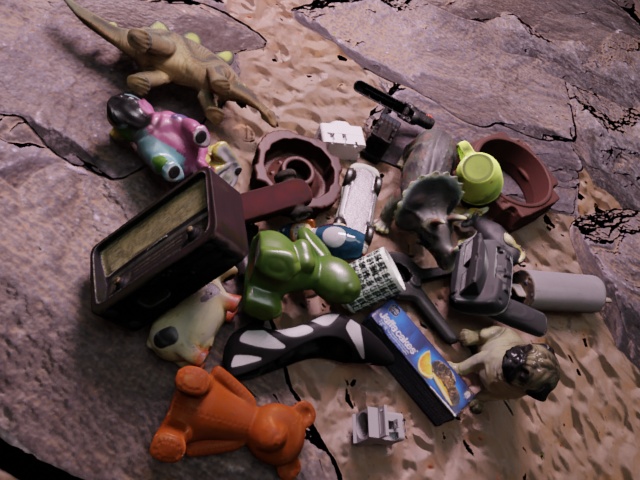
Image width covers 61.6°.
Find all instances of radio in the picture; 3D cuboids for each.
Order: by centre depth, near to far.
[{"bbox_3d":[-0.208,0.017,0.730,0.073,0.230,0.131,39,24,-45],"label":"radio"}]

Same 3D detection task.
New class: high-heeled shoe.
[{"bbox_3d":[-0.014,0.179,0.798,0.249,0.086,0.145,22,55,0],"label":"high-heeled shoe"}]

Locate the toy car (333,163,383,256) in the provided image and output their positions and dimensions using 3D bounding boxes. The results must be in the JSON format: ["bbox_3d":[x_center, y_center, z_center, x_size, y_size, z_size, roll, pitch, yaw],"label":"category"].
[{"bbox_3d":[0.068,-0.058,0.993,0.073,0.056,0.202,16,58,-5],"label":"toy car"}]

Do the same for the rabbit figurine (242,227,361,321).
[{"bbox_3d":[-0.025,0.054,0.817,0.170,0.121,0.159,15,20,-15],"label":"rabbit figurine"}]

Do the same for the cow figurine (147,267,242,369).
[{"bbox_3d":[-0.184,0.086,0.791,0.127,0.085,0.195,28,58,-3],"label":"cow figurine"}]

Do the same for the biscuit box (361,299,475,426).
[{"bbox_3d":[0.150,0.193,0.861,0.059,0.062,0.203,-31,75,-35],"label":"biscuit box"}]

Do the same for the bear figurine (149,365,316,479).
[{"bbox_3d":[-0.103,0.243,0.698,0.196,0.132,0.120,22,79,-2],"label":"bear figurine"}]

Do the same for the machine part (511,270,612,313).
[{"bbox_3d":[0.455,0.099,1.031,0.243,0.079,0.079,5,58,-16],"label":"machine part"}]

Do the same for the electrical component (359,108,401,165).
[{"bbox_3d":[0.130,-0.221,1.112,0.048,0.074,0.119,31,50,-1],"label":"electrical component"}]

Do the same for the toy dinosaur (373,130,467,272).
[{"bbox_3d":[0.205,-0.129,1.009,0.131,0.192,0.405,22,55,-9],"label":"toy dinosaur"}]

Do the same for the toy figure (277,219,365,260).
[{"bbox_3d":[-0.001,-0.003,0.911,0.155,0.057,0.064,10,43,8],"label":"toy figure"}]

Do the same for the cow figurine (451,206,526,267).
[{"bbox_3d":[0.318,-0.009,1.034,0.068,0.098,0.167,-24,70,-25],"label":"cow figurine"}]

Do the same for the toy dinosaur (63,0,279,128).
[{"bbox_3d":[-0.279,-0.331,0.981,0.471,0.105,0.199,29,27,-8],"label":"toy dinosaur"}]

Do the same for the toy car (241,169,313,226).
[{"bbox_3d":[-0.107,-0.054,0.878,0.202,0.053,0.089,-19,75,-20],"label":"toy car"}]

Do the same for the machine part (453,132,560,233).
[{"bbox_3d":[0.391,-0.124,1.143,0.201,0.087,0.201,-22,68,-30],"label":"machine part"}]

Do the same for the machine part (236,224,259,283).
[{"bbox_3d":[-0.128,0.011,0.887,0.084,0.039,0.139,-7,60,-33],"label":"machine part"}]

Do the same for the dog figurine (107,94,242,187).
[{"bbox_3d":[-0.259,-0.163,0.906,0.219,0.191,0.108,32,86,32],"label":"dog figurine"}]

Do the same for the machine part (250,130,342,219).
[{"bbox_3d":[-0.044,-0.118,0.989,0.179,0.056,0.179,10,58,-16],"label":"machine part"}]

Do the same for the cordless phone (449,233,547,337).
[{"bbox_3d":[0.327,0.083,0.950,0.184,0.088,0.146,25,54,-8],"label":"cordless phone"}]

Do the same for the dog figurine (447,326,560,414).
[{"bbox_3d":[0.313,0.183,0.841,0.121,0.190,0.172,43,55,-6],"label":"dog figurine"}]
